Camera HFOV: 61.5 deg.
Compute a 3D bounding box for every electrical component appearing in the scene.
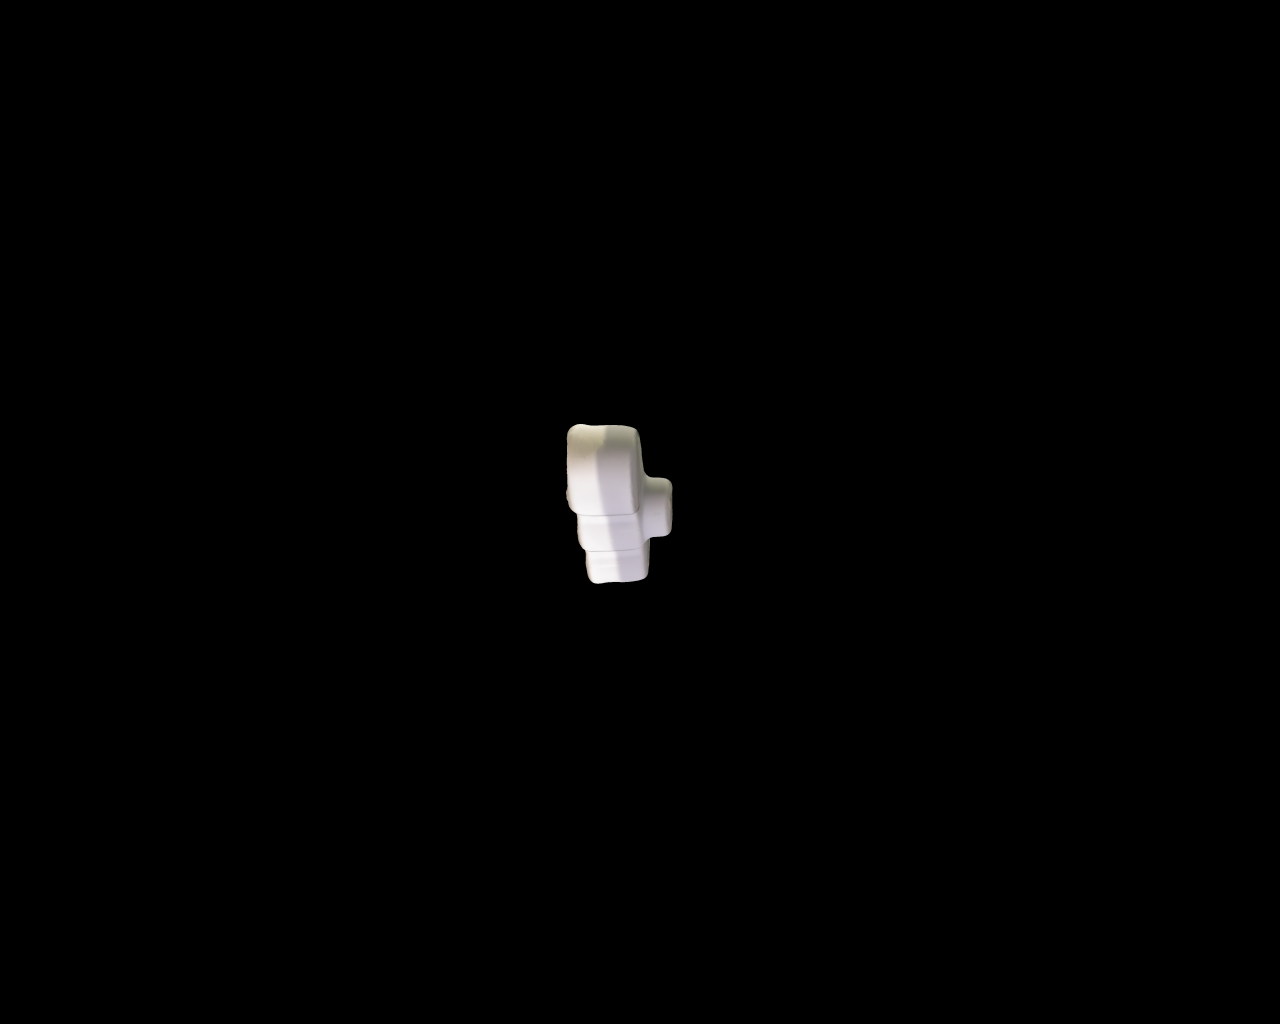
[{"bbox_3d":[0.001,-0.003,0.650,0.074,0.052,0.138,-2,-31,3],"label":"electrical component"}]
